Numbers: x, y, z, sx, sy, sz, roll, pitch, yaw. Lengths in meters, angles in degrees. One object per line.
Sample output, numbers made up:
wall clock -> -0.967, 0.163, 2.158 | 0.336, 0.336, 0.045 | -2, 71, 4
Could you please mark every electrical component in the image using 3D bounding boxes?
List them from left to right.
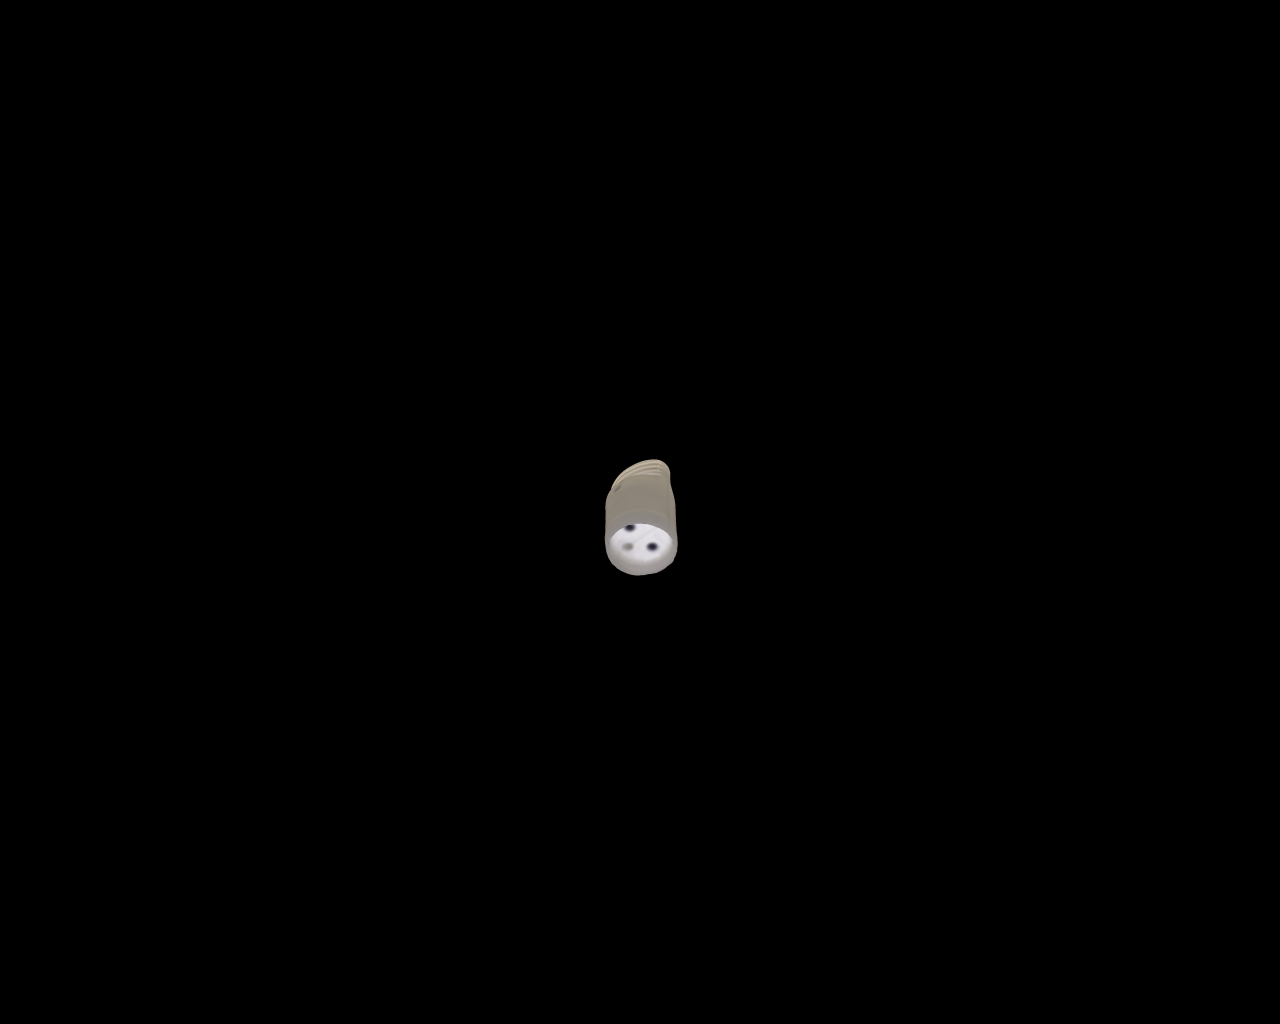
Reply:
electrical component -> 0.001, -0.003, 0.650 | 0.043, 0.043, 0.081 | 0, 38, 0
